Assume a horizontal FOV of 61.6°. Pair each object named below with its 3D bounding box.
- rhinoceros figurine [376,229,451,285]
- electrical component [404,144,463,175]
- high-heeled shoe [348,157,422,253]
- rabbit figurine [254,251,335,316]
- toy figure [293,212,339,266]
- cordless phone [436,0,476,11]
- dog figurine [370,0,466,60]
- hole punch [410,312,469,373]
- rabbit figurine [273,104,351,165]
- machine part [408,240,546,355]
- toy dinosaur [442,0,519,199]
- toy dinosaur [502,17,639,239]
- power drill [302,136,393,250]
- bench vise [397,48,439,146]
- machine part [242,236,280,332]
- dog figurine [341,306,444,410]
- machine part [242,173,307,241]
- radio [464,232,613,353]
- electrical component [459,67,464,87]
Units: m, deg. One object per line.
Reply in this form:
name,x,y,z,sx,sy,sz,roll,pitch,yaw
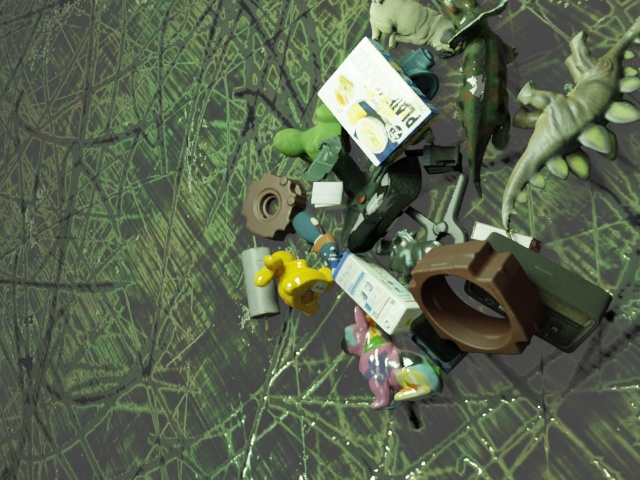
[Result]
rhinoceros figurine,0.189,0.033,1.121,0.190,0.073,0.112,6,113,58
electrical component,0.239,-0.170,1.138,0.119,0.074,0.047,0,81,18
high-heeled shoe,0.142,-0.075,1.179,0.086,0.249,0.145,36,146,-1
rabbit figurine,-0.077,0.087,1.271,0.173,0.162,0.121,50,122,45
toy figure,-0.003,-0.004,1.279,0.058,0.064,0.155,-35,65,-19
cordless phone,0.289,-0.507,1.127,0.089,0.146,0.184,-33,65,33
dog figurine,0.217,-0.470,1.158,0.191,0.172,0.121,29,109,39
hole punch,0.254,0.191,1.085,0.116,0.092,0.142,-37,57,-15
rabbit figurine,-0.019,-0.238,1.269,0.170,0.159,0.121,-2,79,16
machine part,0.274,0.102,0.952,0.201,0.087,0.201,-14,114,55
toy dinosaur,0.311,-0.295,1.033,0.131,0.192,0.404,-5,82,28
toy dinosaur,0.457,-0.216,0.987,0.199,0.105,0.471,43,97,27
power drill,0.059,-0.111,1.173,0.086,0.207,0.232,26,85,55
bench vise,0.177,-0.293,1.179,0.224,0.128,0.241,-32,60,22
machine part,-0.147,0.106,1.337,0.079,0.079,0.243,-17,73,28
dog figurine,0.142,0.236,1.126,0.192,0.108,0.219,-27,66,26
machine part,-0.120,-0.084,1.364,0.180,0.056,0.179,-5,80,32
radio,0.381,0.095,0.967,0.230,0.131,0.073,33,56,23
electrical component,0.335,-0.338,1.146,0.094,0.021,0.063,29,98,30
